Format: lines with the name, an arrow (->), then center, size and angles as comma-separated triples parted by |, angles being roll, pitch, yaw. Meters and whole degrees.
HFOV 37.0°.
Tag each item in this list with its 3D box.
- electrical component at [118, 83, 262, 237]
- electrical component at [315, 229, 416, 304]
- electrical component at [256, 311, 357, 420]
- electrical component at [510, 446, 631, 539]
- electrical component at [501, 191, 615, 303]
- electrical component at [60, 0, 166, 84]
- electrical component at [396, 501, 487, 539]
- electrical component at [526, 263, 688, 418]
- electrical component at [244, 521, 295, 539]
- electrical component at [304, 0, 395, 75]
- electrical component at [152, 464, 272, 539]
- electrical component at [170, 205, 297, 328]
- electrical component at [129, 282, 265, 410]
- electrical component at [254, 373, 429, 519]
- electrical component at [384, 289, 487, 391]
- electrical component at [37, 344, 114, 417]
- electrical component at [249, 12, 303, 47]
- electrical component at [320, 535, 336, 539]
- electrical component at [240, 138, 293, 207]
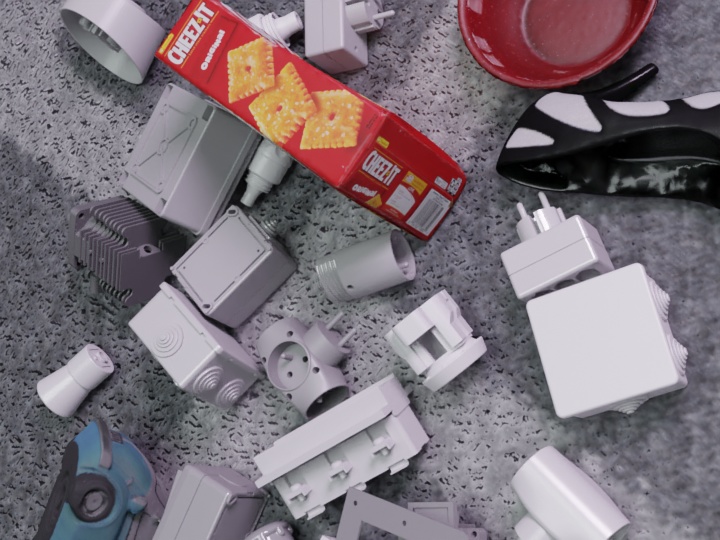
electrical component -> -0.153, -0.099, 0.959 | 0.109, 0.056, 0.108 | 32, 96, 51
electrical component -> 0.000, 0.000, 0.879 | 0.081, 0.043, 0.043 | -20, 70, 24
electrical component -> -0.036, 0.068, 0.884 | 0.079, 0.044, 0.077 | -45, 62, 13
electrical component -> 0.137, 0.180, 0.765 | 0.077, 0.043, 0.079 | 45, 102, 28
electrical component -> 0.141, -0.022, 0.804 | 0.066, 0.047, 0.076 | -28, 67, 21
electrical component -> -0.238, -0.230, 1.032 | 0.099, 0.099, 0.064 | 30, 88, 30
electrical component -> 0.062, 0.211, 0.787 | 0.042, 0.064, 0.081 | -11, 74, 40
electrical component -> 0.177, 0.053, 0.767 | 0.100, 0.048, 0.099 | -21, 70, 23
electrical component -> -0.066, 0.237, 0.865 | 0.048, 0.048, 0.062 | -38, 71, 17
electrical component -> -0.004, -0.222, 0.928 | 0.076, 0.047, 0.083 | -8, 76, 27
electrical component -> -0.130, 0.214, 0.894 | 0.061, 0.062, 0.096 | 25, 92, 31
electrical component -> -0.102, -0.006, 0.931 | 0.096, 0.061, 0.061 | -45, 62, 5
electrical component -> -0.139, 0.067, 0.911 | 0.048, 0.099, 0.100 | -45, 61, 0
electrical component -> -0.012, 0.141, 0.843 | 0.121, 0.079, 0.063 | -32, 88, 19
electrical component -> 0.059, 0.055, 0.821 | 0.058, 0.078, 0.057 | -40, 84, 16
electrical component -> -0.263, 0.101, 1.005 | 0.065, 0.044, 0.044 | -41, 63, 10
electrical component -> -0.082, -0.212, 0.971 | 0.062, 0.048, 0.048 | -24, 69, 15
electrical component -> -0.017, 0.243, 0.836 | 0.066, 0.048, 0.055 | 24, 84, 31
electrical component -> -0.086, -0.084, 0.951 | 0.035, 0.035, 0.061 | 36, 100, 30
